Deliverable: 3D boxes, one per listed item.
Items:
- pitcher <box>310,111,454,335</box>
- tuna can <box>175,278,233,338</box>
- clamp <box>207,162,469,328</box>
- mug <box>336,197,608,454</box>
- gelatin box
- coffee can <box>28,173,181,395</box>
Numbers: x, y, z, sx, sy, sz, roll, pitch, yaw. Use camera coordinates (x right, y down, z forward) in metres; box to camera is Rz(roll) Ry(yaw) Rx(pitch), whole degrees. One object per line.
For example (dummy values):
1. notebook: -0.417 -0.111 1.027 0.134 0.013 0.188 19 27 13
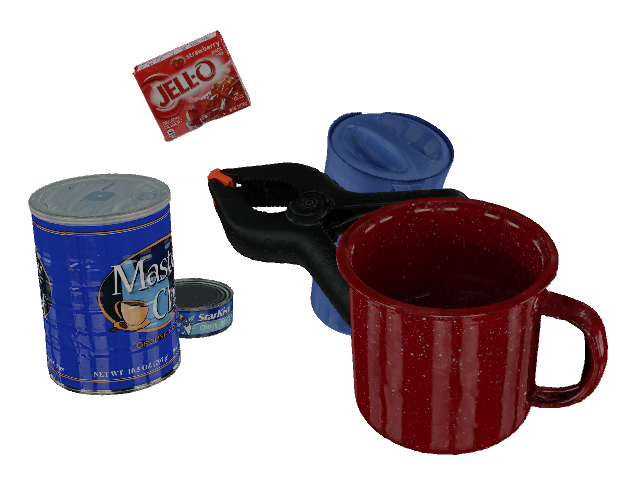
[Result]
1. pitcher: 0.059 -0.006 1.166 0.145 0.243 0.149 26 41 20
2. tuna can: -0.131 0.068 1.078 0.086 0.034 0.086 1 18 -1
3. clamp: -0.004 -0.003 0.656 0.172 0.039 0.120 11 40 26
4. mug: 0.065 0.040 0.464 0.117 0.081 0.093 11 34 21
5. gelatin box: -0.120 -0.144 0.996 0.089 0.073 0.030 -23 23 3
6. coffee can: -0.161 0.031 0.807 0.103 0.140 0.103 -1 21 0
